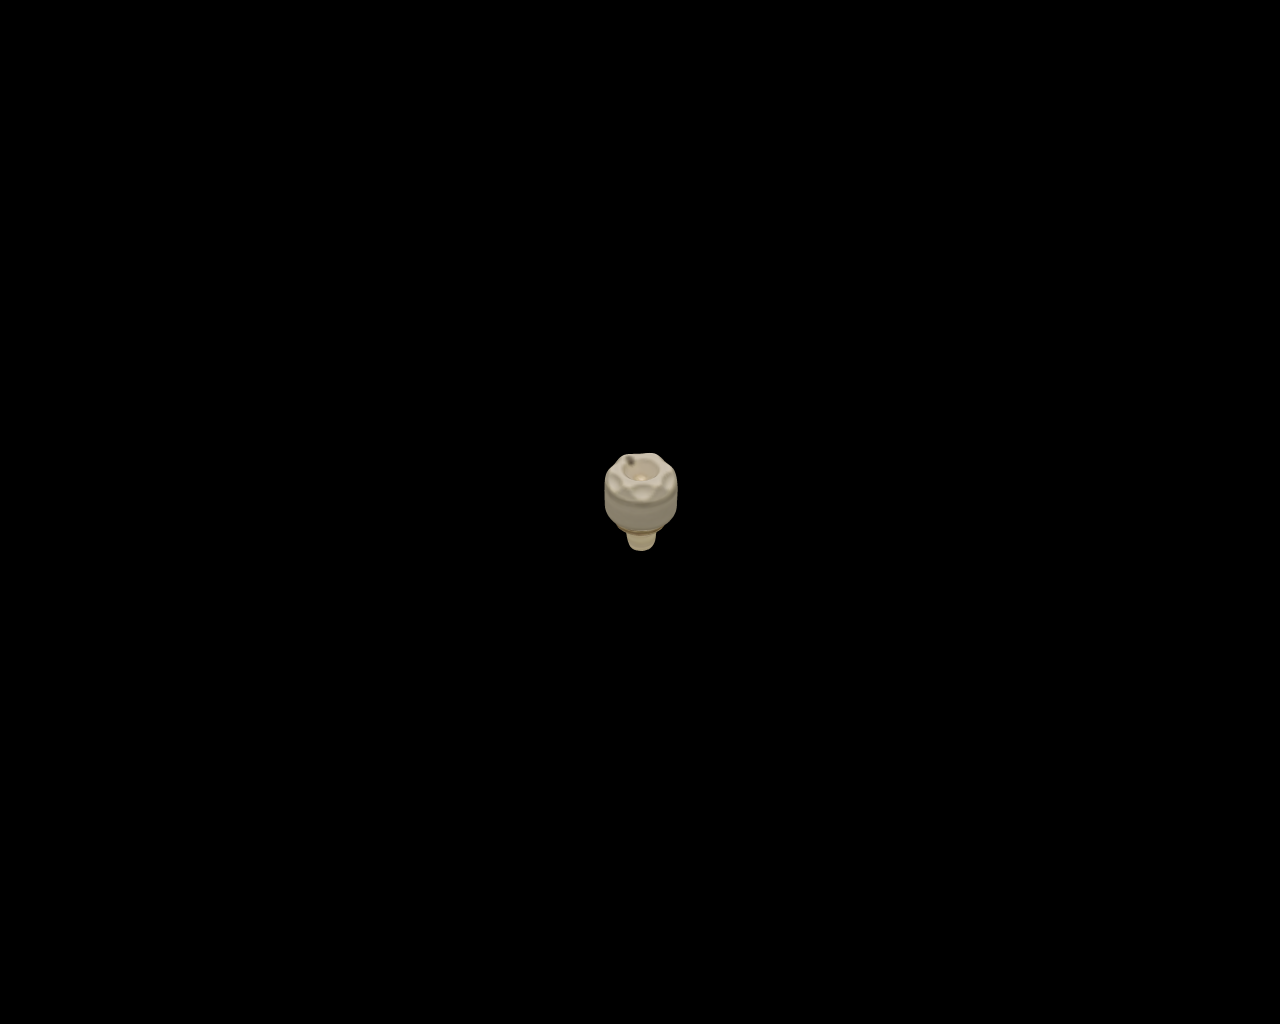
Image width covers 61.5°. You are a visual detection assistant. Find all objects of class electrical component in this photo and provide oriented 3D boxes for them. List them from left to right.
[{"bbox_3d":[0.001,-0.003,0.650,0.043,0.062,0.043,0,39,0],"label":"electrical component"}]
